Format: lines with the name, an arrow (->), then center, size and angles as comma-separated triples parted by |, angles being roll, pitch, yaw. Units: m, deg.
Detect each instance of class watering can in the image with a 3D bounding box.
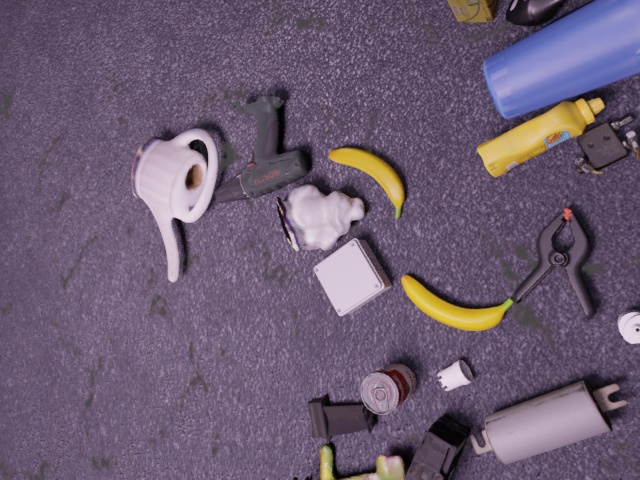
watering can -> -0.346, -0.098, 1.182 | 0.226, 0.104, 0.346 | 23, 96, 29

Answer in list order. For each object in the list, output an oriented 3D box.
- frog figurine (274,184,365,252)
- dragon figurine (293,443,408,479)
frog figurine -> 0.003, -0.051, 1.012 | 0.160, 0.120, 0.140 | -20, 64, -11
dragon figurine -> 0.038, 0.540, 0.924 | 0.244, 0.122, 0.407 | 27, 99, 19
